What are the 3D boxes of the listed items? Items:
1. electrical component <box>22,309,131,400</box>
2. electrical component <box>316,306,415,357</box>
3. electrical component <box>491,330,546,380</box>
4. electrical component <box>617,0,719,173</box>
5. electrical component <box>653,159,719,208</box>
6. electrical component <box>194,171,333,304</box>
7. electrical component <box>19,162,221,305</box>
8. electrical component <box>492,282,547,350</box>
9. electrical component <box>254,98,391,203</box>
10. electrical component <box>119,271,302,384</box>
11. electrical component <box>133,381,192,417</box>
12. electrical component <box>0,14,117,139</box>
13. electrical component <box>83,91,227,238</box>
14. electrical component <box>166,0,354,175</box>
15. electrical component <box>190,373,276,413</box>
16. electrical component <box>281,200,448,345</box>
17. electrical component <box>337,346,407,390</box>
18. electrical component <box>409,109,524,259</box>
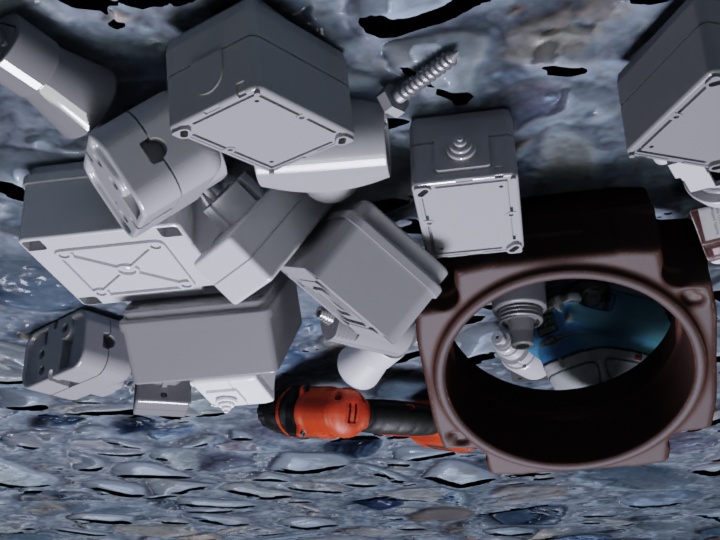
[{"bbox_3d":[-0.239,0.076,0.928,0.095,0.053,0.059,-23,148,38],"label":"electrical component"},{"bbox_3d":[0.000,0.043,0.882,0.081,0.043,0.043,15,150,-32],"label":"electrical component"},{"bbox_3d":[0.142,0.070,0.953,0.040,0.040,0.078,-19,150,33],"label":"electrical component"},{"bbox_3d":[0.185,-0.103,0.558,0.062,0.061,0.096,7,154,-17],"label":"electrical component"},{"bbox_3d":[0.215,-0.069,0.652,0.066,0.048,0.055,-15,144,28],"label":"electrical component"},{"bbox_3d":[-0.073,-0.037,0.680,0.075,0.083,0.047,46,139,-11],"label":"electrical component"},{"bbox_3d":[-0.153,-0.024,0.715,0.109,0.056,0.108,-5,155,9],"label":"electrical component"},{"bbox_3d":[0.125,0.030,0.840,0.043,0.062,0.043,-1,155,0],"label":"electrical component"},{"bbox_3d":[-0.020,-0.066,0.648,0.077,0.043,0.079,-4,155,5],"label":"electrical component"},{"bbox_3d":[-0.105,0.036,0.786,0.109,0.056,0.108,-6,-164,8],"label":"electrical component"},{"bbox_3d":[-0.170,0.085,0.938,0.047,0.065,0.076,5,154,-14],"label":"electrical component"},{"bbox_3d":[-0.167,-0.104,0.564,0.044,0.044,0.065,-18,146,31],"label":"electrical component"},{"bbox_3d":[-0.115,-0.060,0.608,0.059,0.053,0.095,-34,-177,-18],"label":"electrical component"},{"bbox_3d":[-0.048,-0.096,0.570,0.062,0.061,0.096,-19,158,32],"label":"electrical component"},{"bbox_3d":[-0.098,0.069,0.870,0.061,0.096,0.061,-6,155,8],"label":"electrical component"},{"bbox_3d":[0.000,0.000,0.702,0.078,0.057,0.113,41,171,-12],"label":"electrical component"},{"bbox_3d":[0.013,0.074,0.955,0.044,0.044,0.065,11,148,-25],"label":"electrical component"},{"bbox_3d":[0.065,-0.058,0.657,0.062,0.061,0.096,-6,147,8],"label":"electrical component"}]
